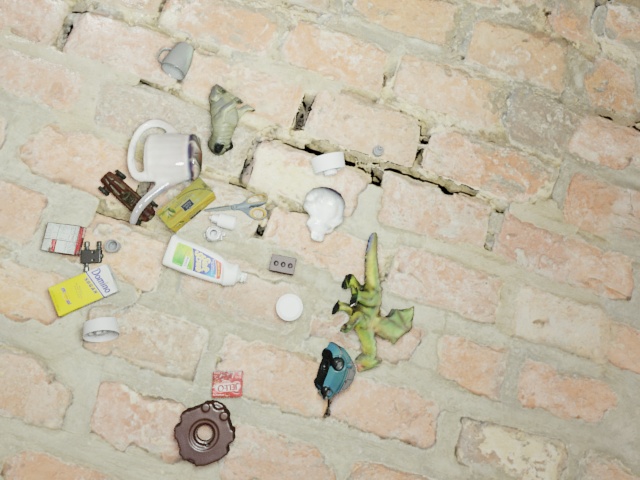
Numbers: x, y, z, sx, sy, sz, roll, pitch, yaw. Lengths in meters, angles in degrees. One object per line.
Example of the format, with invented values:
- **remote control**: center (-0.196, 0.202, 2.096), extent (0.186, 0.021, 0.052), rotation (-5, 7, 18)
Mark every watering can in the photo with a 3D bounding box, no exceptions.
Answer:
- **watering can**: center (-0.474, -0.212, 1.574), extent (0.224, 0.102, 0.353), rotation (-1, 72, -6)

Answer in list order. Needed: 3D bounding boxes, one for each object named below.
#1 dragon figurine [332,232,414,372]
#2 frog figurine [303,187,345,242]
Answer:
- **dragon figurine**: center (0.183, 0.206, 1.589), extent (0.241, 0.122, 0.413), rotation (27, 80, -18)
- **frog figurine**: center (0.005, -0.080, 1.598), extent (0.136, 0.121, 0.162), rotation (32, 67, -19)
